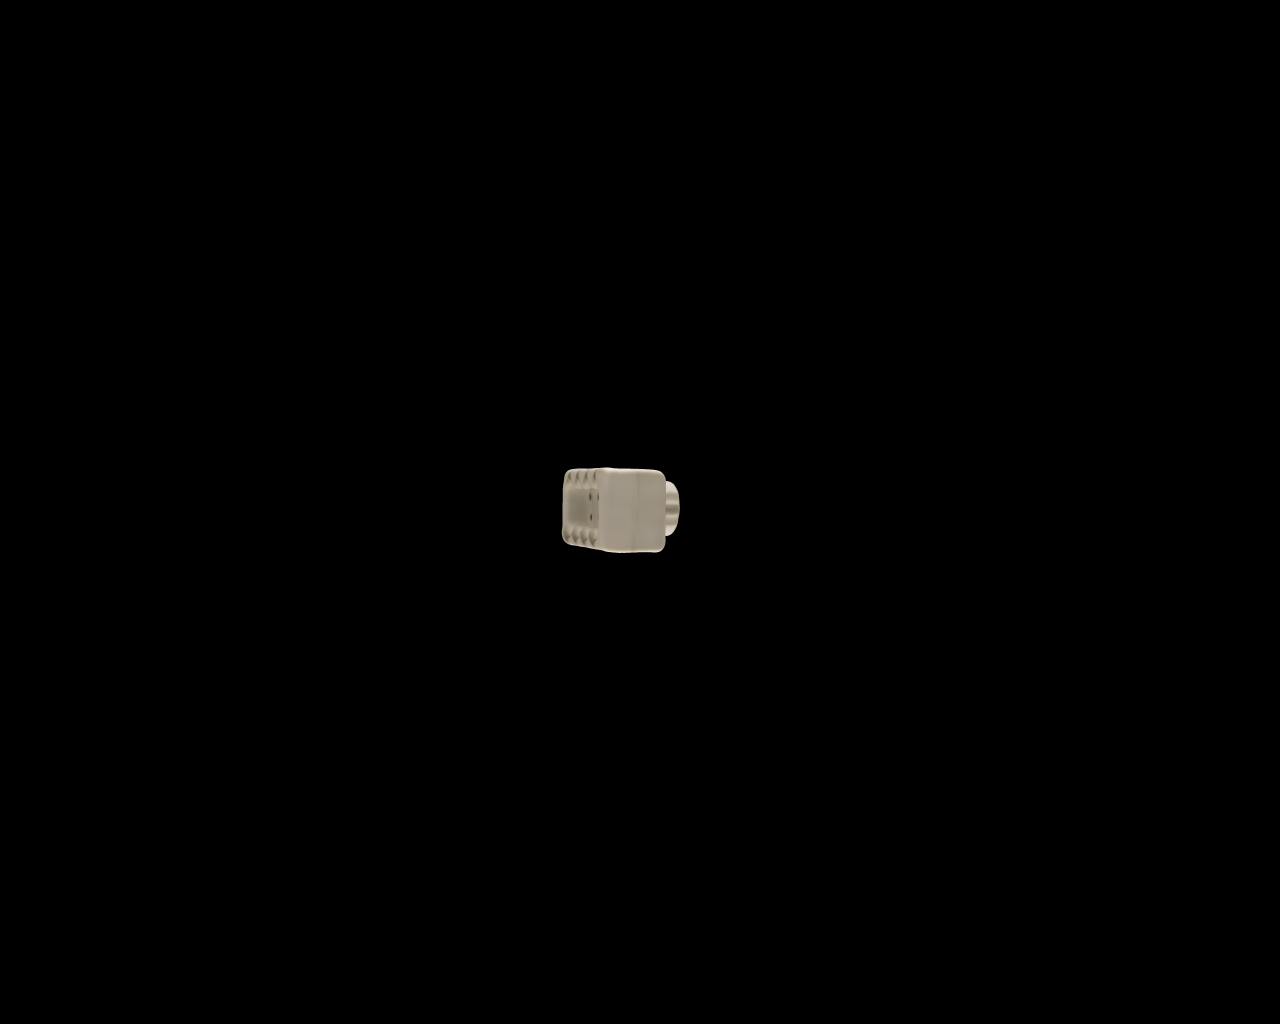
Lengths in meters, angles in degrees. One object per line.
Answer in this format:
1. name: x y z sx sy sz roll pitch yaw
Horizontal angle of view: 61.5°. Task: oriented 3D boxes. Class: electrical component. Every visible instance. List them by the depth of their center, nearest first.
1. electrical component: 0.001 -0.003 0.650 0.076 0.047 0.083 -1 3 -19
